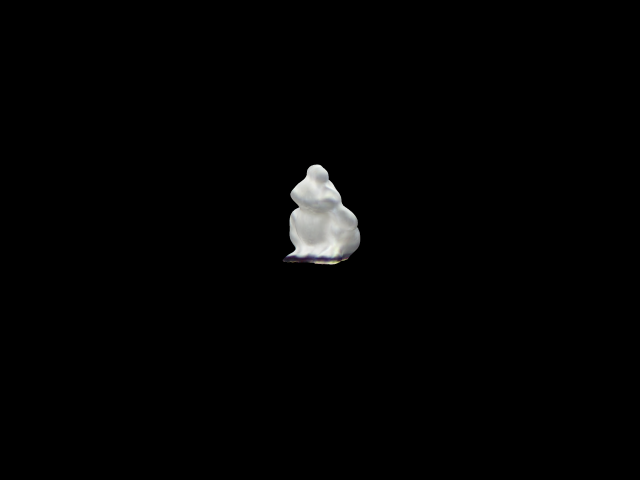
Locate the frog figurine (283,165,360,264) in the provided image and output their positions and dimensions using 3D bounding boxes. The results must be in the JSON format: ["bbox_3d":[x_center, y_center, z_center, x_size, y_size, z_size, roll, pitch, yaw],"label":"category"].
[{"bbox_3d":[0.003,-0.043,0.850,0.123,0.159,0.137,-1,1,-32],"label":"frog figurine"}]
